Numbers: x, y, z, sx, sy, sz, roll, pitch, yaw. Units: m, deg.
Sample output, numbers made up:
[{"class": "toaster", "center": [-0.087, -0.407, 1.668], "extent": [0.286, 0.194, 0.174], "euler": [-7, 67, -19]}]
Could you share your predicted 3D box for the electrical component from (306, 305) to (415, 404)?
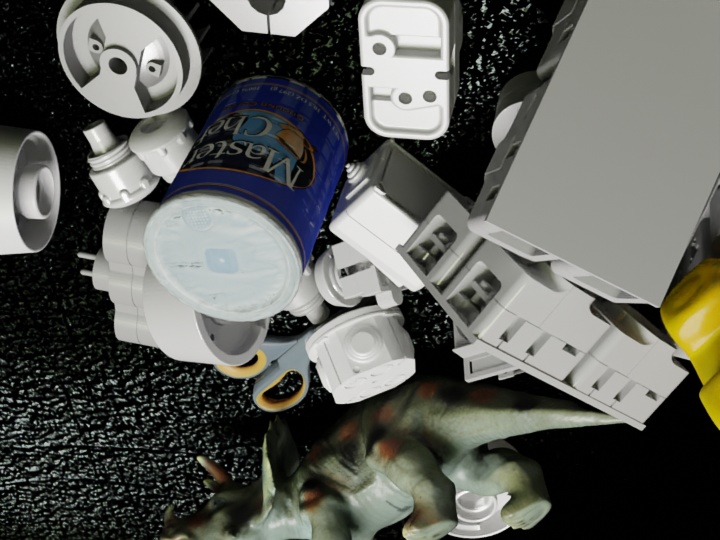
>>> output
[{"class": "electrical component", "center": [0.002, 0.065, 0.834], "extent": [0.080, 0.051, 0.080], "euler": [-20, 157, -9]}]

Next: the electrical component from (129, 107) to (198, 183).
[{"class": "electrical component", "center": [-0.132, -0.082, 0.771], "extent": [0.048, 0.048, 0.062], "euler": [-10, 134, 23]}]

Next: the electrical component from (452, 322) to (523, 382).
[{"class": "electrical component", "center": [0.101, 0.046, 0.801], "extent": [0.042, 0.081, 0.064], "euler": [-18, 146, 29]}]

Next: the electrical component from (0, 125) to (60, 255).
[{"class": "electrical component", "center": [-0.263, -0.060, 0.795], "extent": [0.064, 0.099, 0.099], "euler": [3, 131, 6]}]

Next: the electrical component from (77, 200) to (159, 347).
[{"class": "electrical component", "center": [-0.189, 0.001, 0.854], "extent": [0.074, 0.052, 0.138], "euler": [10, 133, 7]}]

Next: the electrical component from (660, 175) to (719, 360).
[{"class": "electrical component", "center": [0.278, -0.010, 0.706], "extent": [0.105, 0.060, 0.186], "euler": [15, 133, 3]}]

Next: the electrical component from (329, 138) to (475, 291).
[{"class": "electrical component", "center": [0.023, -0.040, 0.751], "extent": [0.096, 0.061, 0.061], "euler": [36, 130, -16]}]

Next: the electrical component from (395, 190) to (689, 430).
[{"class": "electrical component", "center": [0.126, 0.025, 0.707], "extent": [0.186, 0.105, 0.060], "euler": [27, 107, -39]}]

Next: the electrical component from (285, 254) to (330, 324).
[{"class": "electrical component", "center": [-0.046, 0.015, 0.831], "extent": [0.048, 0.048, 0.062], "euler": [-17, 126, 28]}]

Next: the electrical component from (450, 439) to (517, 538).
[{"class": "electrical component", "center": [0.097, 0.185, 0.946], "extent": [0.099, 0.064, 0.099], "euler": [0, 123, 1]}]

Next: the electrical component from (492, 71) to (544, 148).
[{"class": "electrical component", "center": [0.151, -0.077, 0.673], "extent": [0.138, 0.073, 0.052], "euler": [11, 133, 7]}]

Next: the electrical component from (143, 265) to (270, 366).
[{"class": "electrical component", "center": [-0.121, 0.019, 0.818], "extent": [0.060, 0.108, 0.108], "euler": [-4, 130, 27]}]

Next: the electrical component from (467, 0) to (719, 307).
[{"class": "electrical component", "center": [0.148, -0.086, 0.603], "extent": [0.105, 0.186, 0.060], "euler": [26, 175, -7]}]

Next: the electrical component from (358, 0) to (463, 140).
[{"class": "electrical component", "center": [0.033, -0.137, 0.664], "extent": [0.054, 0.059, 0.095], "euler": [6, 132, 11]}]

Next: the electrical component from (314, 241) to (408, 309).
[{"class": "electrical component", "center": [0.000, 0.000, 0.799], "extent": [0.055, 0.048, 0.066], "euler": [-19, 82, 37]}]

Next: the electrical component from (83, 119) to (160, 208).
[{"class": "electrical component", "center": [-0.179, -0.080, 0.787], "extent": [0.048, 0.048, 0.062], "euler": [-14, 119, 26]}]
